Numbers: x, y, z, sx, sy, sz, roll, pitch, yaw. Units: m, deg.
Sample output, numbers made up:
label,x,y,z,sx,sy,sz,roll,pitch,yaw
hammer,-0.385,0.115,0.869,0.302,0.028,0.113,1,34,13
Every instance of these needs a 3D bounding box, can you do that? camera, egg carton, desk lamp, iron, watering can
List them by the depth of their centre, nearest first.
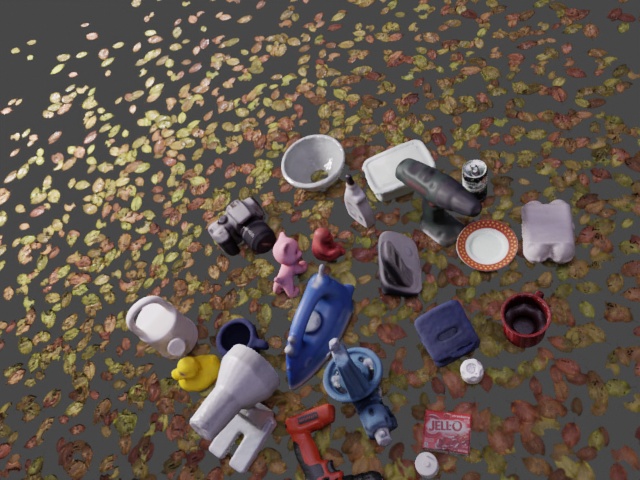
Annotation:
label,x,y,z,sx,sy,sz,roll,pitch,yaw
desk lamp,-0.158,0.329,1.117,0.117,0.214,0.203,23,69,27
iron,-0.023,0.180,1.211,0.118,0.142,0.258,15,65,23
egg carton,0.487,-0.018,1.224,0.107,0.069,0.150,-2,60,15
watering can,-0.349,0.189,1.268,0.172,0.194,0.101,17,66,24
camera,-0.184,-0.023,1.402,0.143,0.101,0.136,-40,58,-9

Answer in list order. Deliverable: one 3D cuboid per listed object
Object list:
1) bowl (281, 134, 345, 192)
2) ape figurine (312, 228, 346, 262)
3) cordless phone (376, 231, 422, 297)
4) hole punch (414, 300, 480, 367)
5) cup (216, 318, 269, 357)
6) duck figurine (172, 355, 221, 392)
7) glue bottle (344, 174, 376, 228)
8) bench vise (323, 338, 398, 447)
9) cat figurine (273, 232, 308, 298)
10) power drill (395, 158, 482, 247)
label,x,y,z,sx,sy,sz,roll,pitch,yaw
bowl,-0.011,-0.184,1.464,0.167,0.075,0.167,-7,58,12
ape figurine,0.012,0.005,1.334,0.076,0.092,0.077,-15,57,7
cordless phone,0.160,0.030,1.221,0.094,0.185,0.147,-10,58,10
hole punch,0.258,0.188,1.155,0.108,0.091,0.101,-28,56,-1
cup,-0.155,0.231,1.247,0.117,0.095,0.092,7,62,20
duck figurine,-0.274,0.282,1.256,0.104,0.086,0.077,-28,56,-1
glue bottle,0.084,-0.098,1.326,0.037,0.173,0.078,-42,58,-10
bench vise,0.083,0.272,1.078,0.121,0.220,0.206,-43,58,-11
cat figurine,-0.079,0.051,1.318,0.067,0.118,0.128,7,62,20
power drill,0.261,-0.077,1.241,0.076,0.209,0.229,-42,58,-10
